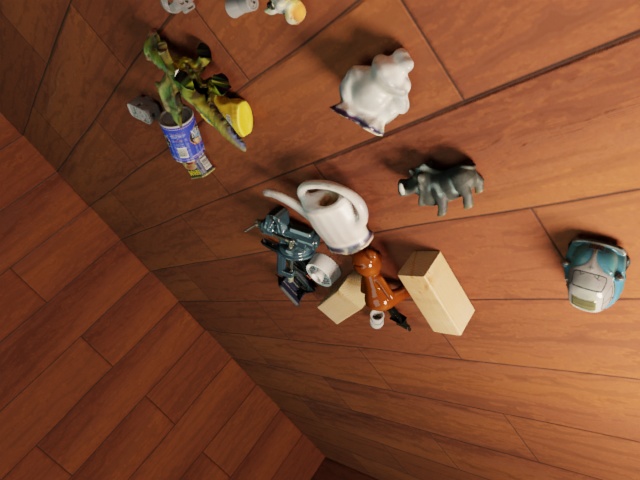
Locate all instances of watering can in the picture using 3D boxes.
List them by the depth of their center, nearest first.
[{"bbox_3d":[0.004,-0.069,1.368,0.348,0.106,0.220,5,135,47],"label":"watering can"}]

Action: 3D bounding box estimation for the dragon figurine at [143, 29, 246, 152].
[{"bbox_3d":[-0.342,-0.374,1.340,0.240,0.124,0.409,-21,98,59],"label":"dragon figurine"}]

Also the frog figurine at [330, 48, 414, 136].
[{"bbox_3d":[0.112,-0.293,0.974,0.139,0.123,0.157,40,115,19],"label":"frog figurine"}]
